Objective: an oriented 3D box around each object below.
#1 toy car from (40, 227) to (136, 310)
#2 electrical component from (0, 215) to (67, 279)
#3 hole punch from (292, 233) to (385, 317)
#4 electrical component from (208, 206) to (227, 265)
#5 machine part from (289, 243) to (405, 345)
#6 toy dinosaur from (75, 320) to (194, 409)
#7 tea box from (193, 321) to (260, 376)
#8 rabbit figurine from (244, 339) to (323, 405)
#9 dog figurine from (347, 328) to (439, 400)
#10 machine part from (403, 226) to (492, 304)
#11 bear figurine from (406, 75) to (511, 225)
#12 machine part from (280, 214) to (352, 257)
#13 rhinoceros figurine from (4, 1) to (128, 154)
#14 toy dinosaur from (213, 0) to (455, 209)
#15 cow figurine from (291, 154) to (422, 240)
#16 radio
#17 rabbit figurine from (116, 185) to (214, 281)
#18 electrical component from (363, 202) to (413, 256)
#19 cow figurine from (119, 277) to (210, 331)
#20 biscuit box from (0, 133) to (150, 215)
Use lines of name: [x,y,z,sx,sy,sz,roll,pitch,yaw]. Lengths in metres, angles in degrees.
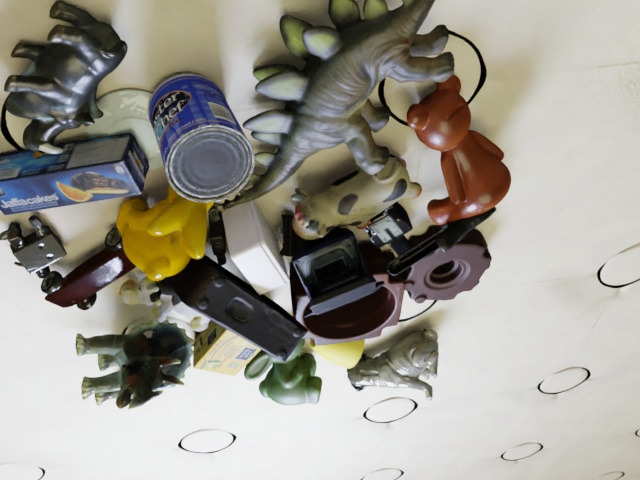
toy car: [-0.355,0.047,0.867,0.202,0.053,0.089,-31,144,13]
electrical component: [-0.440,0.011,0.821,0.078,0.045,0.102,-38,142,-14]
hole punch: [0.023,0.057,0.844,0.142,0.092,0.115,-25,161,-3]
electrical component: [-0.161,-0.008,0.846,0.021,0.063,0.093,-7,136,-6]
machine part: [0.046,0.101,0.993,0.201,0.087,0.201,-8,135,-6]
toy dinosaur: [-0.323,0.226,0.984,0.192,0.131,0.404,-4,168,-11]
tea box: [-0.169,0.189,1.049,0.098,0.068,0.169,20,127,-29]
rabbit figurine: [-0.076,0.247,1.123,0.159,0.121,0.170,-2,118,-1]
dog figurine: [0.159,0.261,1.190,0.191,0.121,0.172,7,102,4]
machine part: [0.229,0.047,1.001,0.179,0.056,0.179,-8,136,-7]
bear figurine: [0.185,-0.127,0.782,0.195,0.120,0.132,47,159,-16]
machine part: [-0.002,-0.003,0.881,0.139,0.084,0.039,8,162,-30]
rhinoceros figurine: [-0.303,-0.183,0.632,0.190,0.073,0.112,-41,141,24]
toy dinosaur: [0.010,-0.175,0.691,0.198,0.105,0.471,21,130,-21]
cow figurine: [0.043,-0.059,0.802,0.195,0.085,0.127,-30,161,19]
radio: [-0.134,0.106,0.882,0.229,0.131,0.073,37,84,-31]
rabbit figurine: [-0.207,-0.038,0.762,0.122,0.162,0.173,33,104,-23]
electrical component: [0.116,-0.024,0.904,0.075,0.048,0.119,-32,134,21]
cow figurine: [-0.252,0.092,0.928,0.167,0.068,0.098,23,121,-36]
biscuit box: [-0.335,-0.086,0.710,0.203,0.059,0.062,-8,139,7]
